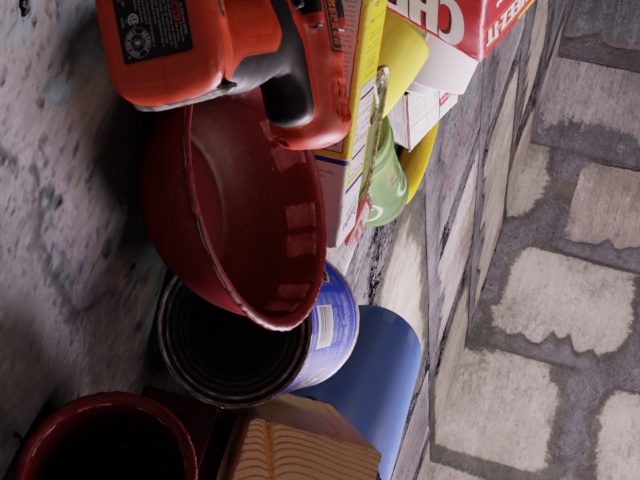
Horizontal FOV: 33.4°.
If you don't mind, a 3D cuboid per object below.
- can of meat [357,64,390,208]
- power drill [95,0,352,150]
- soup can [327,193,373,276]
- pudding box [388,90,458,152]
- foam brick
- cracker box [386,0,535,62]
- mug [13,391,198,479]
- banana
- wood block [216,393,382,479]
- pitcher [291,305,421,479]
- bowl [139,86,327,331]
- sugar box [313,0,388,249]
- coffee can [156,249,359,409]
[{"bbox_3d":[-0.004,-0.081,0.749,0.057,0.084,0.102,-49,151,-60],"label":"can of meat"},{"bbox_3d":[-0.042,-0.135,0.533,0.187,0.057,0.184,-16,95,-66],"label":"power drill"},{"bbox_3d":[-0.006,0.001,0.863,0.068,0.068,0.102,82,28,-58],"label":"soup can"},{"bbox_3d":[0.109,-0.161,1.147,0.090,0.039,0.113,-46,155,-17],"label":"pudding box"},{"bbox_3d":[-0.095,0.141,0.697,0.051,0.053,0.078,53,53,-73],"label":"foam brick"},{"bbox_3d":[0.044,-0.216,0.612,0.072,0.164,0.213,-49,159,-14],"label":"cracker box"},{"bbox_3d":[-0.118,0.146,0.565,0.117,0.093,0.081,-35,155,-20],"label":"mug"},{"bbox_3d":[0.111,-0.106,1.271,0.069,0.037,0.197,87,23,-54],"label":"banana"},{"bbox_3d":[-0.028,0.165,0.766,0.206,0.090,0.091,178,-71,-82],"label":"wood block"},{"bbox_3d":[0.026,0.177,1.059,0.149,0.145,0.242,-49,-175,32],"label":"pitcher"},{"bbox_3d":[-0.054,-0.025,0.602,0.162,0.055,0.162,37,48,-56],"label":"bowl"},{"bbox_3d":[-0.014,-0.089,0.683,0.048,0.093,0.176,-53,155,-54],"label":"sugar box"},{"bbox_3d":[-0.037,0.056,0.726,0.140,0.103,0.103,8,97,-76],"label":"coffee can"}]
